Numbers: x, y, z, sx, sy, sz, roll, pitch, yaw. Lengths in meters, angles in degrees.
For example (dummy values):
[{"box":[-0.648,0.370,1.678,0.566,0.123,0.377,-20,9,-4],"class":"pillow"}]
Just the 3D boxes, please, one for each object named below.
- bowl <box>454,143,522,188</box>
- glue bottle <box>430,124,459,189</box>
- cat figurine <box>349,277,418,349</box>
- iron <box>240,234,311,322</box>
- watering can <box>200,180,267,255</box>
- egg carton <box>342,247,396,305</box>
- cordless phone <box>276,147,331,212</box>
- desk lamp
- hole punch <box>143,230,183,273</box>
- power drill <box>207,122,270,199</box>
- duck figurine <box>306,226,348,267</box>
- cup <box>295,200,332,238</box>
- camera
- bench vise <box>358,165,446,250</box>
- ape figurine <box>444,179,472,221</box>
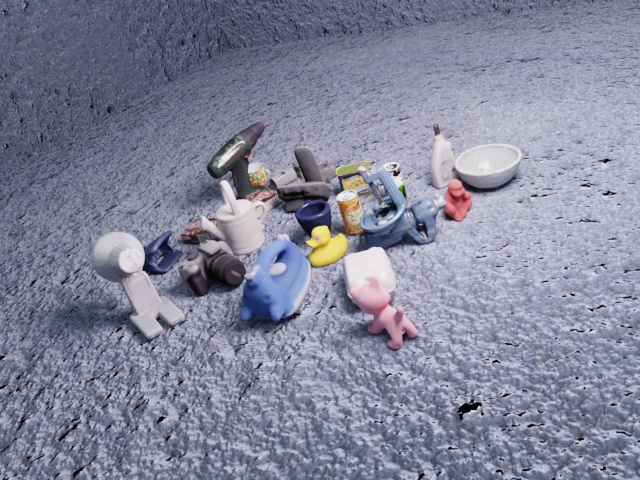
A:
[{"box":[0.434,-0.180,1.472,0.167,0.075,0.167,-13,31,8],"class":"bowl"},{"box":[0.320,-0.226,1.508,0.078,0.173,0.037,-29,32,-18],"class":"glue bottle"},{"box":[0.118,0.129,1.093,0.067,0.118,0.127,-33,34,-24],"class":"cat figurine"},{"box":[-0.096,0.066,1.281,0.118,0.142,0.258,-3,34,24],"class":"iron"},{"box":[-0.228,-0.062,1.503,0.173,0.194,0.100,-37,36,-29],"class":"watering can"},{"box":[0.105,0.078,1.230,0.107,0.069,0.150,-16,31,3],"class":"egg carton"},{"box":[-0.059,-0.177,1.611,0.147,0.185,0.094,-6,33,19],"class":"cordless phone"},{"box":[-0.430,0.092,1.338,0.118,0.214,0.202,-34,34,-25],"class":"desk lamp"},{"box":[-0.449,0.033,1.564,0.100,0.091,0.109,-3,34,23],"class":"hole punch"},{"box":[-0.230,-0.224,1.752,0.075,0.209,0.230,16,44,43],"class":"power drill"},{"box":[0.013,0.005,1.378,0.105,0.086,0.077,-27,32,-16],"class":"duck figurine"},{"box":[-0.012,-0.046,1.464,0.092,0.095,0.117,-21,31,-5],"class":"cup"},{"box":[-0.257,0.066,1.402,0.143,0.101,0.136,-36,35,-28],"class":"camera"},{"box":[0.173,-0.090,1.317,0.207,0.220,0.121,-23,31,-8],"class":"bench vise"},{"box":[0.329,-0.103,1.384,0.078,0.092,0.076,-21,31,-6],"class":"ape figurine"}]
